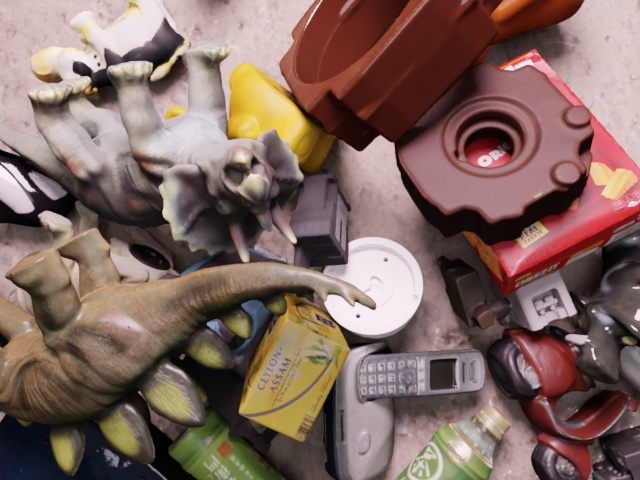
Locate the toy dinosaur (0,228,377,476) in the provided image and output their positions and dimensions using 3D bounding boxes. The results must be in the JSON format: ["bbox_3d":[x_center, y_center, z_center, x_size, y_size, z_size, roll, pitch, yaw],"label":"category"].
[{"bbox_3d":[-0.183,0.091,0.471,0.471,0.105,0.198,-27,103,27],"label":"toy dinosaur"}]

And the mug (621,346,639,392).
[{"bbox_3d":[0.365,0.133,0.582,0.107,0.109,0.080,34,96,12],"label":"mug"}]

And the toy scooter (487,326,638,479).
[{"bbox_3d":[0.275,0.169,0.595,0.135,0.075,0.184,-23,88,-7],"label":"toy scooter"}]

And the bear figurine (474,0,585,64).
[{"bbox_3d":[0.175,-0.253,0.578,0.196,0.120,0.132,-24,86,6],"label":"bear figurine"}]

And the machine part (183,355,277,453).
[{"bbox_3d":[-0.096,0.172,0.606,0.139,0.084,0.039,37,123,9],"label":"machine part"}]

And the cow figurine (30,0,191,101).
[{"bbox_3d":[-0.234,-0.206,0.608,0.167,0.068,0.098,-32,96,2],"label":"cow figurine"}]

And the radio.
[{"bbox_3d":[-0.251,0.258,0.605,0.229,0.073,0.131,40,92,2],"label":"radio"}]

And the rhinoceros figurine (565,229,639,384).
[{"bbox_3d":[0.318,0.058,0.562,0.073,0.112,0.190,44,60,-25],"label":"rhinoceros figurine"}]

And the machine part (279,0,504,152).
[{"bbox_3d":[0.062,-0.200,0.524,0.087,0.201,0.201,30,112,-33],"label":"machine part"}]

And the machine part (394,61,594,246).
[{"bbox_3d":[0.158,-0.085,0.504,0.179,0.056,0.179,-6,66,14],"label":"machine part"}]

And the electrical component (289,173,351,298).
[{"bbox_3d":[-0.001,-0.002,0.560,0.048,0.074,0.119,-5,57,18],"label":"electrical component"}]

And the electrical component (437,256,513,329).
[{"bbox_3d":[0.167,0.058,0.588,0.045,0.102,0.078,-19,100,-3],"label":"electrical component"}]

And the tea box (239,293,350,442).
[{"bbox_3d":[-0.028,0.119,0.550,0.068,0.169,0.098,26,89,-4],"label":"tea box"}]

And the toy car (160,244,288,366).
[{"bbox_3d":[-0.104,0.074,0.582,0.109,0.162,0.102,25,132,17],"label":"toy car"}]

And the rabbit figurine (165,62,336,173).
[{"bbox_3d":[-0.090,-0.093,0.583,0.162,0.122,0.173,34,110,0],"label":"rabbit figurine"}]

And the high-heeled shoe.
[{"bbox_3d":[-0.379,-0.121,0.603,0.145,0.086,0.248,-25,95,-2],"label":"high-heeled shoe"}]

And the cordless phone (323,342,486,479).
[{"bbox_3d":[0.093,0.185,0.597,0.184,0.089,0.146,-2,90,-5],"label":"cordless phone"}]

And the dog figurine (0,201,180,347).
[{"bbox_3d":[-0.264,0.075,0.600,0.172,0.121,0.190,33,104,6],"label":"dog figurine"}]

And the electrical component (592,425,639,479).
[{"bbox_3d":[0.380,0.272,0.602,0.134,0.058,0.115,-20,88,0],"label":"electrical component"}]

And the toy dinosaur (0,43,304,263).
[{"bbox_3d":[-0.176,-0.072,0.526,0.405,0.131,0.192,0,113,35],"label":"toy dinosaur"}]
